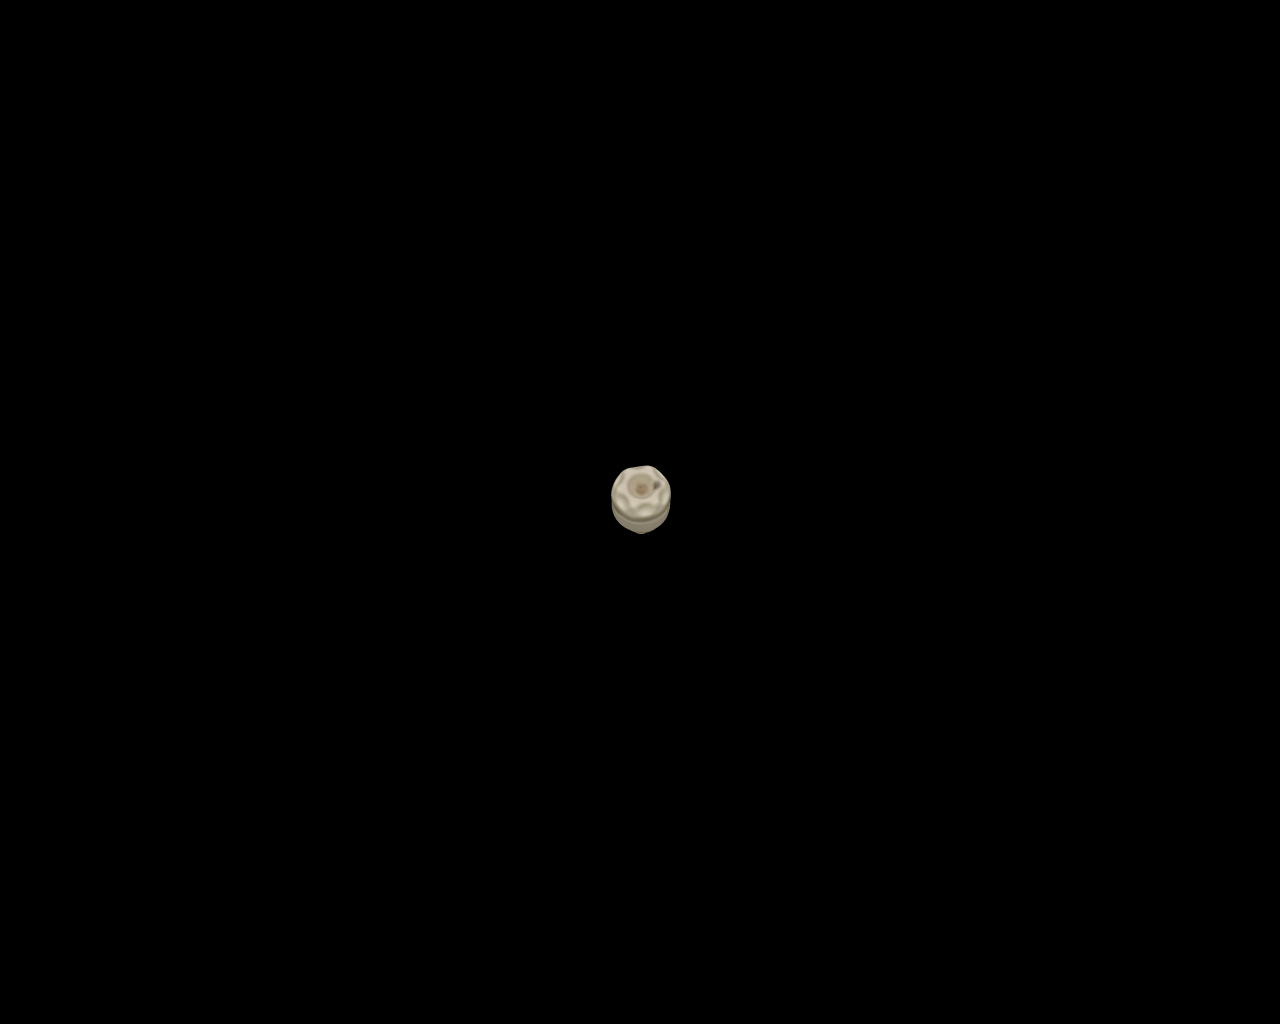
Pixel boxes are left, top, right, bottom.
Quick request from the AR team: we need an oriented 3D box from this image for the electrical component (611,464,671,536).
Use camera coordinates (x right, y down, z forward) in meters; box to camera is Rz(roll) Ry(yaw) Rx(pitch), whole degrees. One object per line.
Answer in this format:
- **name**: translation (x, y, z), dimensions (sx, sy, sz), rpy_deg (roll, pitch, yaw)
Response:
- **electrical component**: translation (0.001, -0.003, 0.650), dimensions (0.035, 0.035, 0.061), rpy_deg (0, -25, 0)
